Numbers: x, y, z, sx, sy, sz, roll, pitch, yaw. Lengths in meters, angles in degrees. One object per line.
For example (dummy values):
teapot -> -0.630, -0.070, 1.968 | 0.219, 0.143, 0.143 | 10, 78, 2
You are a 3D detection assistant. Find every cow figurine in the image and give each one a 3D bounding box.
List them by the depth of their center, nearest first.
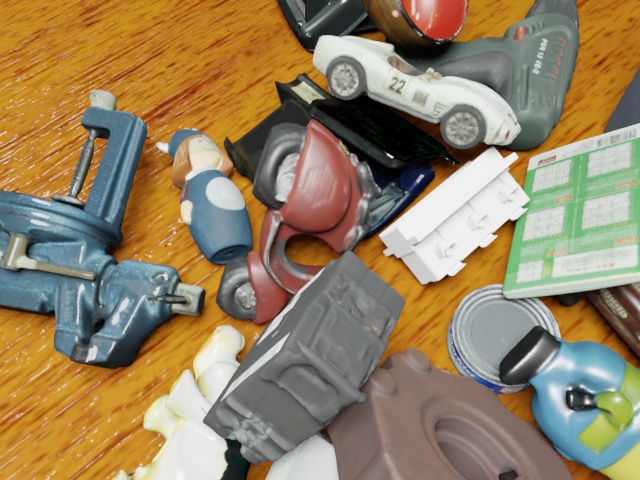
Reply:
cow figurine -> -0.079, 0.143, 0.388 | 0.098, 0.068, 0.167 | 34, 48, -7

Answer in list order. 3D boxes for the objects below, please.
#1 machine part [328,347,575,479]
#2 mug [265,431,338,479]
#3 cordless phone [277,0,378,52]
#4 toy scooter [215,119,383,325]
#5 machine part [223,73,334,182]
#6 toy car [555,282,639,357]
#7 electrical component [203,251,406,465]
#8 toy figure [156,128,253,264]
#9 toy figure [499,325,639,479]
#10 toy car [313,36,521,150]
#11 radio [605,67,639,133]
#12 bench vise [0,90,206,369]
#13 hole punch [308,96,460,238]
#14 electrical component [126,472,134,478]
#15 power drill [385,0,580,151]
machine part -> 0.090, 0.148, 0.342 | 0.179, 0.179, 0.056 | 39, 113, 20
mug -> -0.001, 0.200, 0.375 | 0.109, 0.081, 0.107 | 38, 76, -8
cordless phone -> 0.043, -0.306, 0.641 | 0.184, 0.088, 0.147 | -14, 61, -18
toy scooter -> -0.001, -0.001, 0.449 | 0.135, 0.183, 0.075 | 17, 20, -10
machine part -> -0.038, -0.117, 0.559 | 0.084, 0.039, 0.139 | 40, 69, 12
toy car -> 0.263, 0.065, 0.421 | 0.089, 0.053, 0.202 | -45, 65, 23
electrical component -> -0.004, 0.073, 0.369 | 0.058, 0.115, 0.134 | 44, 36, -5
toy figure -> -0.107, -0.051, 0.516 | 0.058, 0.064, 0.154 | -30, 66, 15
toy figure -> 0.213, 0.127, 0.364 | 0.180, 0.089, 0.082 | 40, 37, 9
toy car -> 0.088, -0.138, 0.495 | 0.202, 0.056, 0.073 | 27, 29, 16
radio -> 0.329, -0.120, 0.437 | 0.073, 0.229, 0.131 | -7, 58, -2
bench vise -> -0.196, -0.019, 0.465 | 0.224, 0.128, 0.240 | 6, 73, 12
hole punch -> 0.045, -0.074, 0.513 | 0.142, 0.092, 0.116 | 36, 35, 24
electrical component -> -0.118, 0.217, 0.382 | 0.078, 0.045, 0.102 | -17, 63, -4
power drill -> 0.170, -0.208, 0.579 | 0.207, 0.086, 0.232 | 12, 66, 0
